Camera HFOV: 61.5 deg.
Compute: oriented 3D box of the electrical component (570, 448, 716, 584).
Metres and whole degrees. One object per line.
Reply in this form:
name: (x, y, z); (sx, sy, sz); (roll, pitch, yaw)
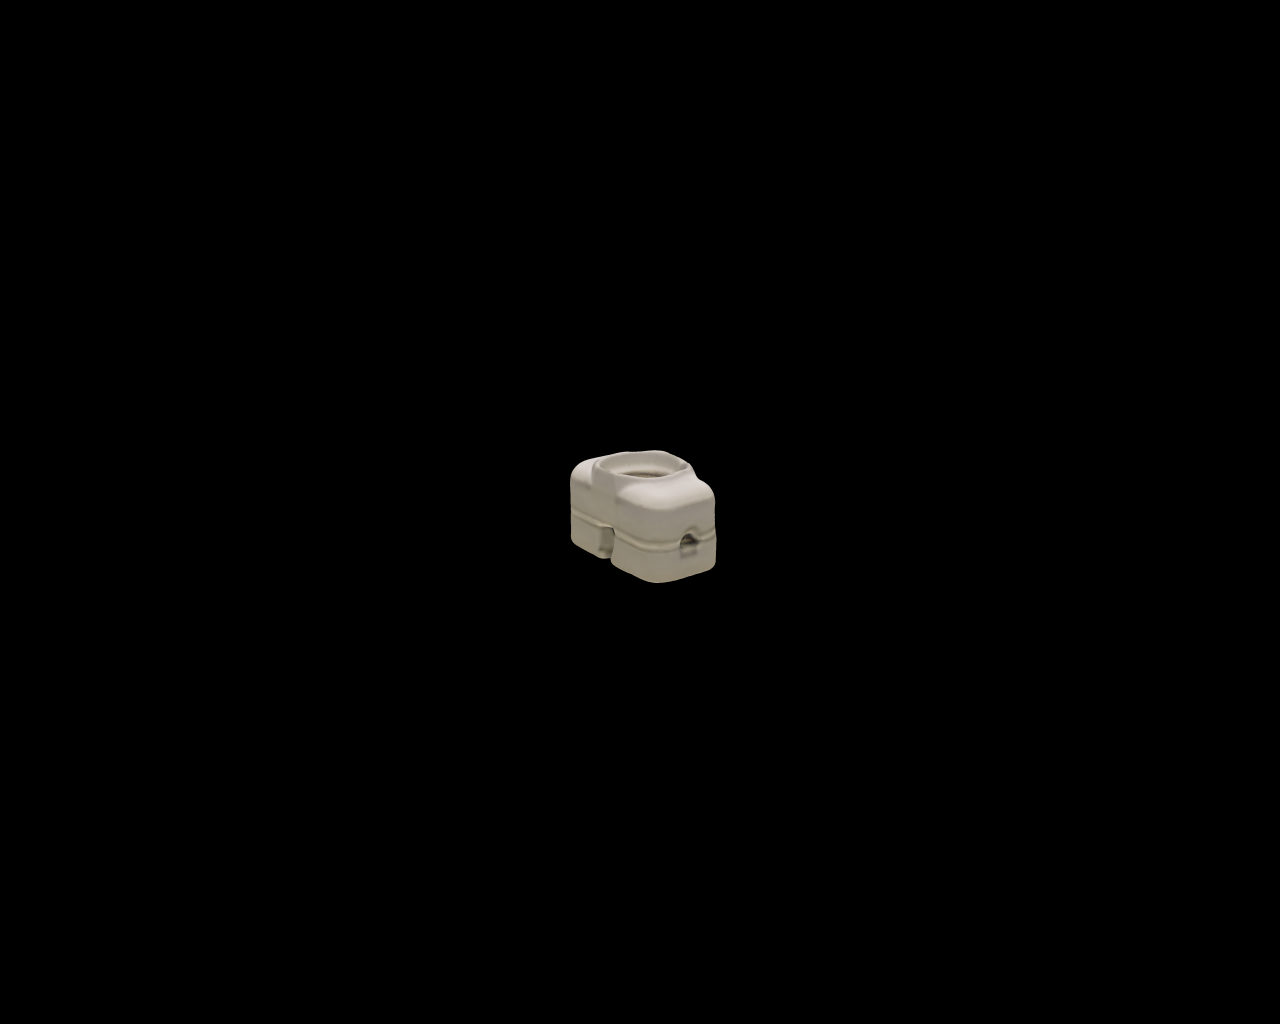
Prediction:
electrical component: (0.001, -0.003, 0.650); (0.054, 0.059, 0.095); (-14, 24, -33)
